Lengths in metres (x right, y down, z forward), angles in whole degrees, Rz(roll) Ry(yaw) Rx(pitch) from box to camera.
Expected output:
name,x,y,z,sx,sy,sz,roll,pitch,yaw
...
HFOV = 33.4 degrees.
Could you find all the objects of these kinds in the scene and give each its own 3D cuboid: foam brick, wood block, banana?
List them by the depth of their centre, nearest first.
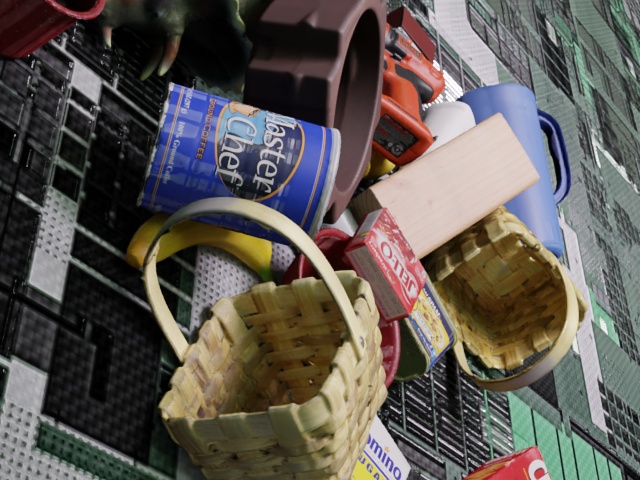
name,x,y,z,sx,sy,sz,roll,pitch,yaw
banana,-0.095,-0.001,0.913,0.197,0.037,0.069,13,55,-54
wood block,0.127,-0.047,1.157,0.205,0.091,0.090,-31,90,-32
foam brick,0.113,-0.265,1.443,0.078,0.053,0.051,47,33,-29

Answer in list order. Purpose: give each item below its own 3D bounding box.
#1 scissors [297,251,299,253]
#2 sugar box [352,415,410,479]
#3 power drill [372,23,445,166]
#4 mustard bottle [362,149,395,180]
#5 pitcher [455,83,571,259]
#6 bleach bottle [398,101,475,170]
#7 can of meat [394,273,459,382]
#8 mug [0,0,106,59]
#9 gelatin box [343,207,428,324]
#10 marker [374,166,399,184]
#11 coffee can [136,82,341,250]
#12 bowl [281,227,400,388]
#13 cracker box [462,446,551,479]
name,x,y,z,sx,sy,sz,roll,pitch,yaw
scissors,-0.007,0.001,1.072,0.201,0.016,0.096,53,35,-18
sugar box,0.020,0.217,0.916,0.093,0.048,0.176,57,31,-12
power drill,0.066,-0.182,1.192,0.184,0.057,0.187,34,37,-21
mustard bottle,0.053,-0.123,1.226,0.096,0.058,0.191,51,31,-18
pitcher,0.261,-0.080,1.451,0.144,0.149,0.243,33,44,-60
bleach bottle,0.129,-0.075,1.289,0.250,0.068,0.102,-53,133,-53
can of meat,0.092,0.089,1.124,0.102,0.058,0.083,61,31,-3
mug,-0.230,-0.201,0.809,0.117,0.082,0.093,60,29,-7
gelatin box,0.065,0.024,1.028,0.089,0.030,0.073,58,32,-17
marker,0.082,-0.079,1.279,0.020,0.020,0.121,57,30,-13
coffee can,-0.065,-0.058,0.850,0.140,0.103,0.102,15,46,-10
bowl,0.009,0.072,0.997,0.162,0.055,0.162,35,44,-43
cracker box,0.196,0.317,1.093,0.213,0.072,0.164,-7,74,-60
